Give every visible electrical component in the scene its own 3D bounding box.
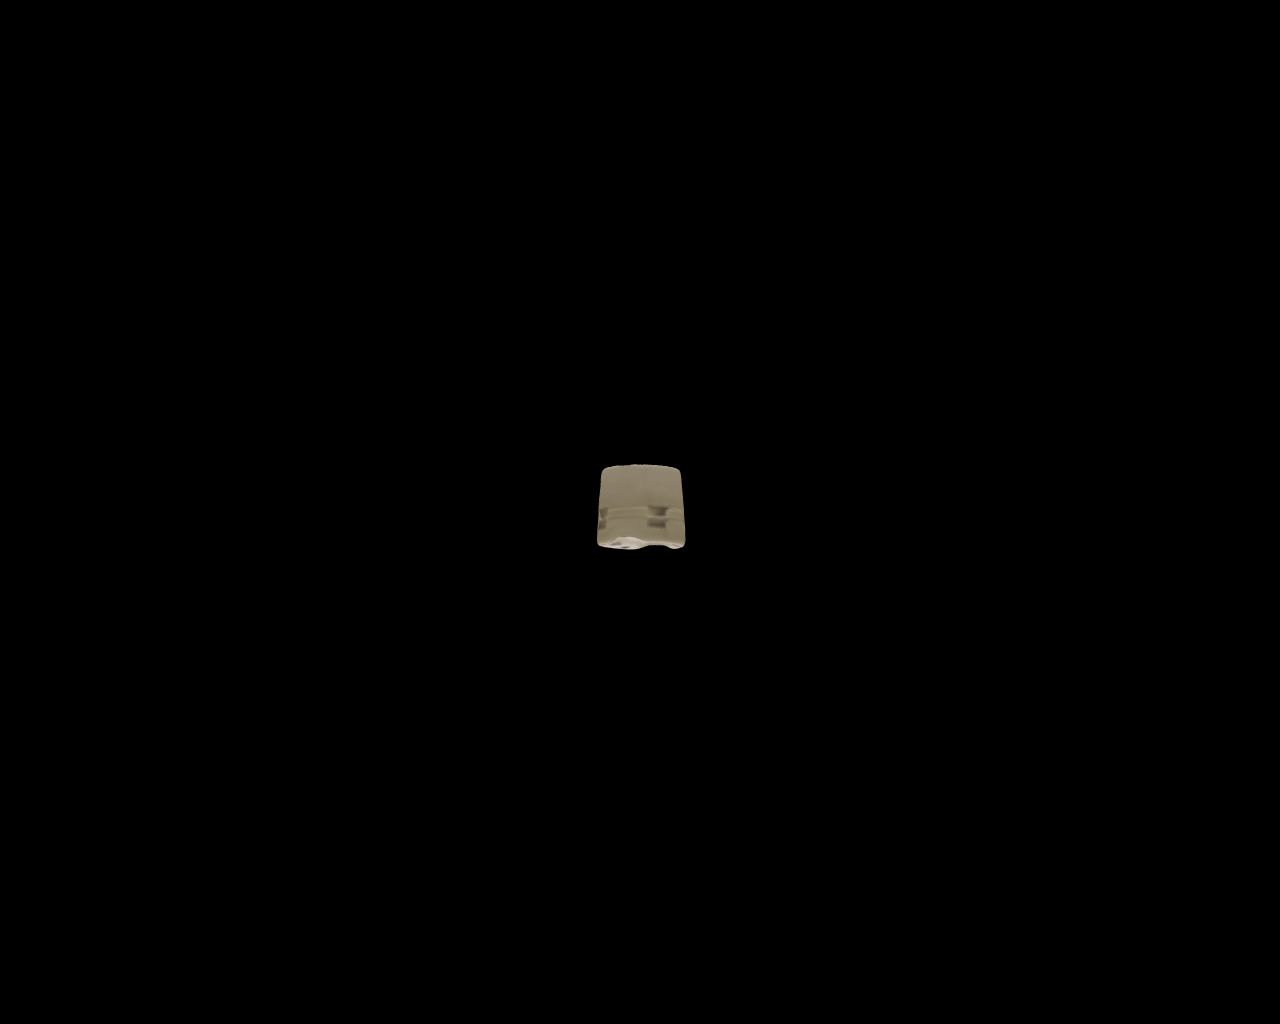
[{"bbox_3d":[0.001,-0.003,0.650,0.055,0.047,0.055,0,-7,0],"label":"electrical component"}]
